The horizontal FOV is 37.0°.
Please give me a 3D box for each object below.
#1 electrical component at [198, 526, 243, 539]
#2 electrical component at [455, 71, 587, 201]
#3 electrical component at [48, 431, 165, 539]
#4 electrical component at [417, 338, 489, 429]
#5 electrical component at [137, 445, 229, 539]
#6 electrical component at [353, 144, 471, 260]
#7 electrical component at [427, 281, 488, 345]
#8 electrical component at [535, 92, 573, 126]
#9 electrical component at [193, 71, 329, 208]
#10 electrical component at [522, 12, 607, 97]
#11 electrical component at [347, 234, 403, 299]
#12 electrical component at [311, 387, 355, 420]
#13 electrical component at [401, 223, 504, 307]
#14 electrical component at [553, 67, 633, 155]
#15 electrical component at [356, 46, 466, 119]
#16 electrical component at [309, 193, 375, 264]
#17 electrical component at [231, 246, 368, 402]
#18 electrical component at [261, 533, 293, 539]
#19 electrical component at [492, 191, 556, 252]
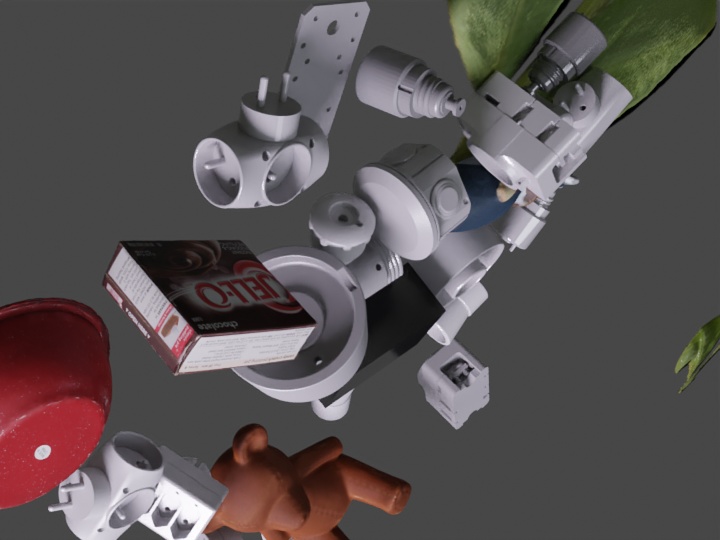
[{"bbox_3d":[-0.139,0.254,0.980,0.047,0.055,0.055,-2,130,-58],"label":"electrical component"},{"bbox_3d":[0.121,-0.101,0.833,0.055,0.089,0.050,-46,153,-2],"label":"electrical component"},{"bbox_3d":[-0.193,0.163,0.791,0.079,0.044,0.077,4,124,-57],"label":"electrical component"},{"bbox_3d":[0.098,0.117,1.129,0.050,0.056,0.089,-39,152,-15],"label":"electrical component"},{"bbox_3d":[-0.143,0.175,0.865,0.047,0.066,0.076,-56,180,18],"label":"electrical component"},{"bbox_3d":[0.038,-0.052,0.794,0.051,0.080,0.080,-39,152,-27],"label":"electrical component"},{"bbox_3d":[0.090,0.034,1.025,0.065,0.044,0.044,-44,153,-15],"label":"electrical component"},{"bbox_3d":[0.145,-0.124,0.885,0.040,0.046,0.040,-34,150,-23],"label":"electrical component"},{"bbox_3d":[-0.057,-0.083,0.658,0.077,0.044,0.079,-23,135,-45],"label":"electrical component"},{"bbox_3d":[0.160,-0.168,0.852,0.078,0.040,0.040,-46,153,0],"label":"electrical component"},{"bbox_3d":[0.000,0.000,0.847,0.081,0.043,0.043,-32,150,-25],"label":"electrical component"},{"bbox_3d":[-0.024,0.105,0.959,0.044,0.044,0.065,-32,154,-26],"label":"electrical component"},{"bbox_3d":[0.076,-0.011,0.944,0.099,0.064,0.099,-38,165,-12],"label":"electrical component"},{"bbox_3d":[0.190,-0.139,0.929,0.077,0.044,0.079,-50,153,7],"label":"electrical component"},{"bbox_3d":[0.033,-0.119,0.705,0.040,0.078,0.040,-40,145,-37],"label":"electrical component"},{"bbox_3d":[-0.016,-0.023,0.795,0.048,0.048,0.062,-31,157,-28],"label":"electrical component"},{"bbox_3d":[-0.045,0.043,0.778,0.108,0.108,0.060,-42,158,-9],"label":"electrical component"},{"bbox_3d":[-0.069,0.266,1.095,0.055,0.055,0.047,-45,149,-4],"label":"electrical component"},{"bbox_3d":[0.156,-0.056,0.998,0.078,0.040,0.040,-54,152,14],"label":"electrical component"}]
